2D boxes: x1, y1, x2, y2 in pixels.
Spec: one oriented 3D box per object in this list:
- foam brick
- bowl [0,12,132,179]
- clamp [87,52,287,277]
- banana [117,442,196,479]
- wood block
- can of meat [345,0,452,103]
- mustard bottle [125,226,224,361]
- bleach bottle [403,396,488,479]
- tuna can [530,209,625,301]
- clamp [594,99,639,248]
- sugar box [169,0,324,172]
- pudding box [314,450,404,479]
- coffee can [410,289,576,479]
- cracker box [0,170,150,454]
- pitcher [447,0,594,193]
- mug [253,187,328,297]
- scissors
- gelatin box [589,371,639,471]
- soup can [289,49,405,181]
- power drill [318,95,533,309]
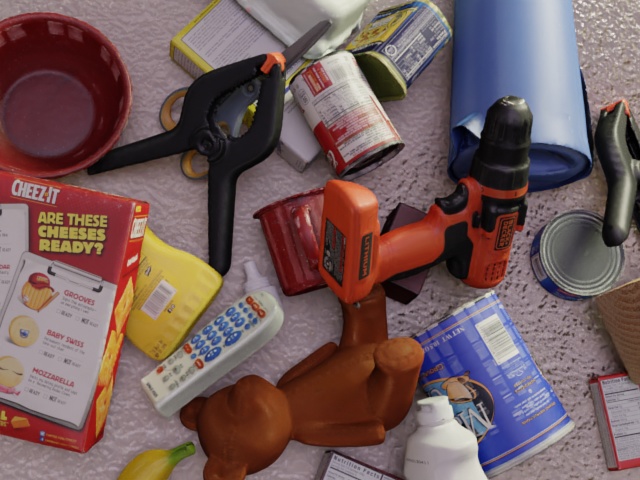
[{"bbox_3d":[0.078,0.013,1.001,0.051,0.053,0.078,25,74,-2],"label":"foam brick"},{"bbox_3d":[-0.254,-0.126,0.988,0.162,0.055,0.162,2,76,-7],"label":"bowl"},{"bbox_3d":[-0.108,-0.089,0.967,0.164,0.036,0.210,33,107,4],"label":"clamp"},{"bbox_3d":[-0.162,0.261,0.903,0.037,0.070,0.198,24,75,-40],"label":"banana"},{"bbox_3d":[0.374,0.051,0.993,0.205,0.090,0.091,-21,82,-23],"label":"wood block"},{"bbox_3d":[0.067,-0.181,1.023,0.084,0.102,0.057,-49,113,-18],"label":"can of meat"},{"bbox_3d":[-0.188,0.017,0.959,0.191,0.058,0.096,37,91,2],"label":"mustard bottle"},{"bbox_3d":[0.124,0.257,0.897,0.067,0.103,0.251,-12,91,-35],"label":"bleach bottle"},{"bbox_3d":[0.248,0.015,1.033,0.086,0.034,0.086,2,76,-8],"label":"tuna can"},{"bbox_3d":[0.307,-0.052,1.045,0.120,0.039,0.171,32,53,-44],"label":"clamp"},{"bbox_3d":[-0.050,-0.156,1.030,0.176,0.048,0.093,43,73,1],"label":"sugar box"},{"bbox_3d":[0.027,0.254,0.942,0.090,0.039,0.113,24,72,-2],"label":"pudding box"},{"bbox_3d":[0.147,0.130,0.955,0.102,0.103,0.140,-28,81,-14],"label":"coffee can"},{"bbox_3d":[-0.247,0.055,0.901,0.164,0.072,0.214,12,93,3],"label":"cracker box"},{"bbox_3d":[0.195,-0.171,1.034,0.145,0.149,0.243,-1,73,7],"label":"pitcher"},{"bbox_3d":[-0.006,0.001,0.962,0.093,0.117,0.081,-17,84,0],"label":"mug"},{"bbox_3d":[-0.079,-0.146,0.981,0.096,0.016,0.202,42,111,15],"label":"scissors"},{"bbox_3d":[0.300,0.167,1.005,0.073,0.030,0.089,-9,77,-8],"label":"gelatin box"},{"bbox_3d":[0.023,-0.113,0.971,0.068,0.068,0.102,-27,81,-13],"label":"soup can"},{"bbox_3d":[0.094,-0.027,0.902,0.187,0.184,0.057,-11,34,-25],"label":"power drill"}]
